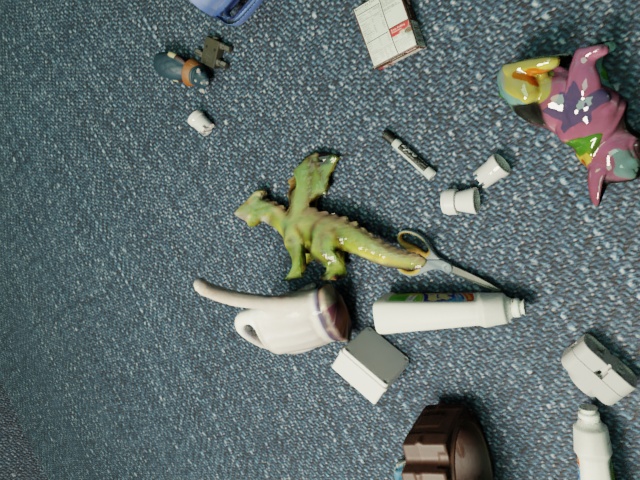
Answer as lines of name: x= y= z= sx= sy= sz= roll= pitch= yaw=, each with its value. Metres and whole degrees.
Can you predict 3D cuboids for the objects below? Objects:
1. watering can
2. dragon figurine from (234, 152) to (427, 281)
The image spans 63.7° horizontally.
watering can: x=-0.069 y=0.143 z=0.986 sx=0.223 sy=0.341 sz=0.106 roll=-16 pitch=53 yaw=16
dragon figurine: x=0.003 y=-0.050 z=0.988 sx=0.408 sy=0.123 sz=0.243 roll=-7 pitch=90 yaw=32
